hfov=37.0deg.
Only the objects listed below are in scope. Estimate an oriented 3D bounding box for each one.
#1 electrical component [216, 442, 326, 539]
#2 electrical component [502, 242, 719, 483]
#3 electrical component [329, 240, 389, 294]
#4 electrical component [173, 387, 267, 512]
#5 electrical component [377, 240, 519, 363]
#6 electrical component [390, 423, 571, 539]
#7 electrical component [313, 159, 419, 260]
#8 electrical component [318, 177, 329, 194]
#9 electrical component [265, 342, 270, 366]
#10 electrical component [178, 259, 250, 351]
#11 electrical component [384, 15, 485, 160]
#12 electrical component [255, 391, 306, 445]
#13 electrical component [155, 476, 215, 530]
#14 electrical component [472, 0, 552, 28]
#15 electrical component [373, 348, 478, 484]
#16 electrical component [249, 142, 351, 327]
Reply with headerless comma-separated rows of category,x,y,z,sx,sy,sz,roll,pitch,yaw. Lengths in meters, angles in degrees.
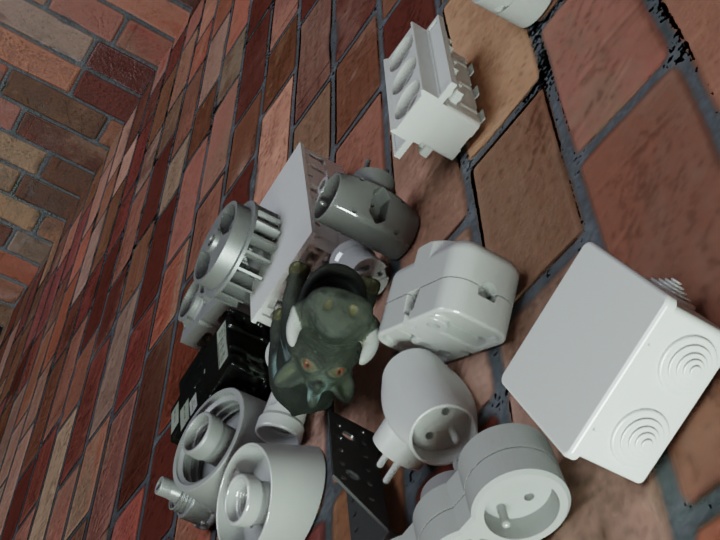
electrical component,-0.070,0.183,0.846,0.099,0.064,0.099,-32,51,49
electrical component,0.126,0.045,0.532,0.099,0.048,0.099,-60,21,10
electrical component,0.000,0.000,0.898,0.040,0.040,0.046,-61,26,5
electrical component,-0.120,0.155,0.942,0.108,0.060,0.108,-37,33,30
electrical component,0.059,0.020,0.714,0.095,0.054,0.059,-28,40,57
electrical component,0.054,0.135,0.590,0.138,0.052,0.073,-54,23,22
electrical component,0.008,-0.058,0.892,0.043,0.077,0.079,-39,32,49
electrical component,-0.007,-0.062,0.954,0.048,0.062,0.048,-49,25,33
electrical component,-0.054,0.076,0.933,0.078,0.040,0.040,-2,63,67
electrical component,-0.135,0.017,1.164,0.150,0.062,0.089,-45,28,40
electrical component,0.060,-0.148,0.895,0.078,0.063,0.121,-51,24,30
electrical component,-0.063,0.121,0.905,0.040,0.040,0.046,-38,28,49
electrical component,-0.158,0.209,0.992,0.048,0.062,0.048,-49,25,33
electrical component,0.124,-0.226,0.859,0.055,0.047,0.055,-49,25,33
electrical component,0.034,0.101,0.691,0.079,0.043,0.077,-58,22,14
electrical component,-0.053,-0.029,1.027,0.105,0.060,0.186,-54,22,23
